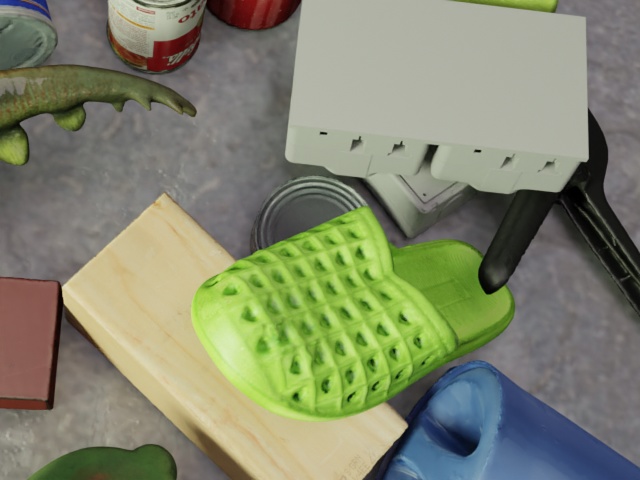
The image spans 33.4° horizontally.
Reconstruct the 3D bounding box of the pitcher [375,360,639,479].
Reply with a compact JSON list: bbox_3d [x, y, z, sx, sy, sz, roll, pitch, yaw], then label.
[{"bbox_3d":[0.160,0.181,0.664,0.242,0.145,0.149,32,70,-14],"label":"pitcher"}]

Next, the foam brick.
[{"bbox_3d":[-0.192,0.066,0.673,0.051,0.053,0.078,5,74,-9],"label":"foam brick"}]

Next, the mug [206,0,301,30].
[{"bbox_3d":[-0.042,-0.213,0.762,0.093,0.082,0.117,14,73,-7],"label":"mug"}]

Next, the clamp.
[{"bbox_3d":[0.181,-0.037,0.768,0.164,0.036,0.210,19,58,-26],"label":"clamp"}]

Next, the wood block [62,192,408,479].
[{"bbox_3d":[-0.057,0.081,0.675,0.206,0.091,0.090,44,71,3],"label":"wood block"}]

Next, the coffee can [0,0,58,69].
[{"bbox_3d":[-0.241,-0.185,0.706,0.102,0.103,0.140,-15,78,-14],"label":"coffee can"}]

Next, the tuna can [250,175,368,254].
[{"bbox_3d":[-0.005,0.001,0.736,0.086,0.034,0.086,3,74,-10],"label":"tuna can"}]

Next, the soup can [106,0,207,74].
[{"bbox_3d":[-0.111,-0.165,0.726,0.068,0.102,0.068,3,74,-10],"label":"soup can"}]
